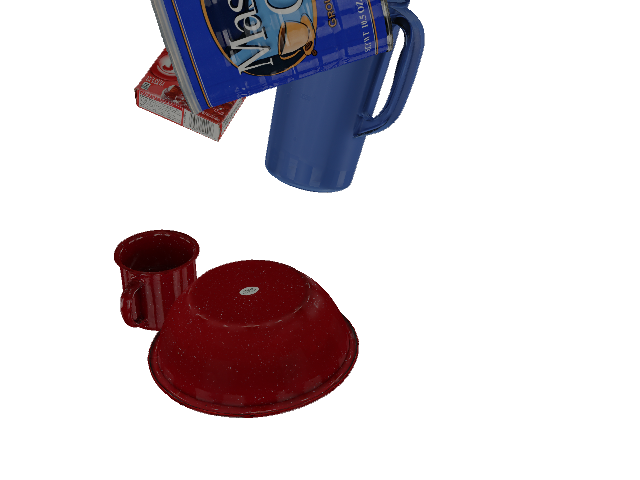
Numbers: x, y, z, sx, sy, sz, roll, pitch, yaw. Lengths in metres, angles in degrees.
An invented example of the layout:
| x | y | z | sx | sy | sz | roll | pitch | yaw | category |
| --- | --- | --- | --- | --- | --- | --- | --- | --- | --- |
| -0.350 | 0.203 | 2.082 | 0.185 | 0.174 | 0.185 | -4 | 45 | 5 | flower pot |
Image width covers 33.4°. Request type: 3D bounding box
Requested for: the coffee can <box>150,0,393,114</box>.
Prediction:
| x | y | z | sx | sy | sz | roll | pitch | yaw | category |
| --- | --- | --- | --- | --- | --- | --- | --- | --- | --- |
| -0.034 | -0.153 | 0.705 | 0.140 | 0.103 | 0.103 | -18 | 0 | -1 | coffee can |

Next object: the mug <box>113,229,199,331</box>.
| x | y | z | sx | sy | sz | roll | pitch | yaw | category |
| --- | --- | --- | --- | --- | --- | --- | --- | --- | --- |
| -0.182 | 0.052 | 1.171 | 0.093 | 0.081 | 0.117 | 11 | 33 | 18 | mug |

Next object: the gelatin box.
| x | y | z | sx | sy | sz | roll | pitch | yaw | category |
| --- | --- | --- | --- | --- | --- | --- | --- | --- | --- |
| -0.118 | -0.142 | 0.997 | 0.089 | 0.073 | 0.030 | 24 | -33 | 6 | gelatin box |

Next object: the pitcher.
| x | y | z | sx | sy | sz | roll | pitch | yaw | category |
| --- | --- | --- | --- | --- | --- | --- | --- | --- | --- |
| 0.019 | -0.179 | 1.232 | 0.145 | 0.243 | 0.149 | 9 | 23 | -12 | pitcher |

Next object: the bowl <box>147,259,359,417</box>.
| x | y | z | sx | sy | sz | roll | pitch | yaw | category |
| --- | --- | --- | --- | --- | --- | --- | --- | --- | --- |
| -0.052 | 0.061 | 0.804 | 0.162 | 0.055 | 0.162 | -2 | 31 | 1 | bowl |
